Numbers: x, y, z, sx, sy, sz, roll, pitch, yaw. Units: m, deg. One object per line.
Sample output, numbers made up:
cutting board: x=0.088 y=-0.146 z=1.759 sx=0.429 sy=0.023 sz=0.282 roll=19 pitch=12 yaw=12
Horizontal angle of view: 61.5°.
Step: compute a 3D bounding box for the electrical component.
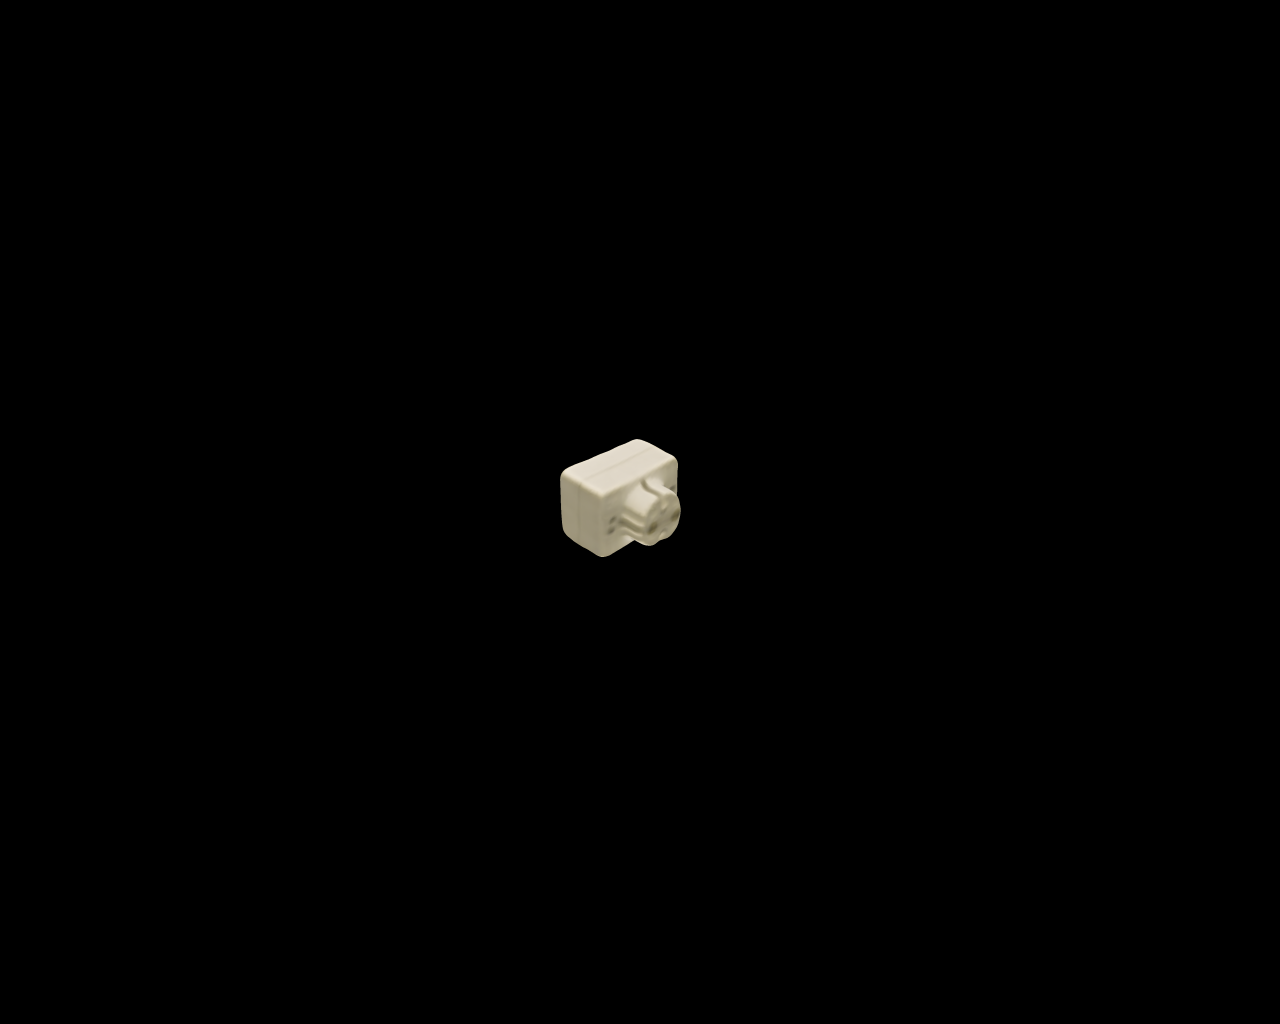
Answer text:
electrical component: x=0.001 y=-0.003 z=0.650 sx=0.066 sy=0.047 sz=0.077 roll=-27 pitch=42 yaw=-36
